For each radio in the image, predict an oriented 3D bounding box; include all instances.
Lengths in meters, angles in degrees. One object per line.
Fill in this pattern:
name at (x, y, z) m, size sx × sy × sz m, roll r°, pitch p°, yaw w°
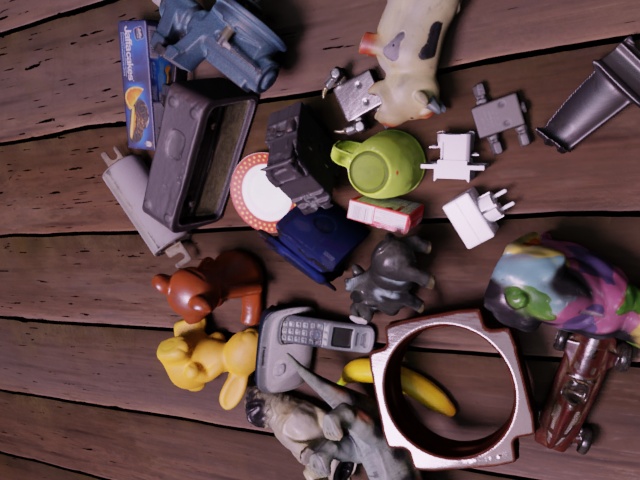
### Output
radio at (-0.187, -0.129, 0.828) m, size 0.073 × 0.131 × 0.229 m, roll 30°, pitch 116°, yaw 18°

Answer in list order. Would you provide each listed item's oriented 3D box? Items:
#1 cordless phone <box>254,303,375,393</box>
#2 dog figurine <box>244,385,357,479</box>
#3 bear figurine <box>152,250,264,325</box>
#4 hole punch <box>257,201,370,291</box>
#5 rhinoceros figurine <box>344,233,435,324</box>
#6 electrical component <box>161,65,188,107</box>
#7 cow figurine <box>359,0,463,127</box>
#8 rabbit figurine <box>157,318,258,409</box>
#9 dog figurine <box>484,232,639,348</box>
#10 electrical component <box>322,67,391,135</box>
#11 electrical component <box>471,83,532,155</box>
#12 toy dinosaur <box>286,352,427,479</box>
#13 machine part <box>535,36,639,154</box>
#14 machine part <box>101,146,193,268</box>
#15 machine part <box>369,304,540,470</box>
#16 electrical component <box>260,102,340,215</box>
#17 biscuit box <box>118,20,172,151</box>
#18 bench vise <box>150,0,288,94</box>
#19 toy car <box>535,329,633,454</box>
cordless phone at (-0.008, 0.180, 0.866) m, size 0.184 × 0.089 × 0.146 m, roll 8°, pitch 103°, yaw 5°
dog figurine at (-0.036, 0.335, 0.928) m, size 0.191 × 0.121 × 0.172 m, roll 13°, pitch 125°, yaw 47°
bear figurine at (-0.170, 0.090, 0.849) m, size 0.120 × 0.196 × 0.131 m, roll 21°, pitch 115°, yaw 17°
hole punch at (-0.002, -0.002, 0.787) m, size 0.142 × 0.116 × 0.092 m, roll 39°, pitch 110°, yaw 11°
rhinoceros figurine at (0.091, 0.063, 0.750) m, size 0.112 × 0.073 × 0.190 m, roll 4°, pitch 148°, yaw -9°
electrical component at (-0.209, -0.225, 0.845) m, size 0.048 × 0.075 × 0.119 m, roll 22°, pitch 111°, yaw 19°
cow figurine at (0.118, -0.235, 0.670) m, size 0.127 × 0.085 × 0.194 m, roll 25°, pitch 109°, yaw 13°
rabbit figurine at (-0.174, 0.211, 0.938) m, size 0.173 × 0.122 × 0.162 m, roll -14°, pitch 101°, yaw 10°
dog figurine at (0.322, 0.077, 0.614) m, size 0.219 × 0.191 × 0.108 m, roll 28°, pitch 110°, yaw 34°
electrical component at (0.049, -0.191, 0.739) m, size 0.078 × 0.045 × 0.102 m, roll -15°, pitch 98°, yaw 31°
electrical component at (0.227, -0.157, 0.674) m, size 0.063 × 0.021 × 0.094 m, roll -17°, pitch 96°, yaw 29°
toy dinosaur at (0.096, 0.332, 0.814) m, size 0.131 × 0.192 × 0.404 m, roll -26°, pitch 82°, yaw 42°
machine part at (0.319, -0.156, 0.619) m, size 0.084 × 0.039 × 0.139 m, roll 48°, pitch 118°, yaw 1°
machine part at (-0.300, -0.060, 0.938) m, size 0.079 × 0.079 × 0.243 m, roll -37°, pitch 87°, yaw 30°
machine part at (0.181, 0.198, 0.735) m, size 0.202 × 0.087 × 0.201 m, roll -15°, pitch 80°, yaw 21°
electrical component at (-0.023, -0.121, 0.746) m, size 0.058 × 0.114 × 0.134 m, roll -13°, pitch 55°, yaw 28°
biscuit box at (-0.280, -0.251, 0.879) m, size 0.063 × 0.059 × 0.202 m, roll 9°, pitch 109°, yaw 24°
bench vise at (-0.117, -0.327, 0.747) m, size 0.224 × 0.128 × 0.240 m, roll 41°, pitch 99°, yaw 21°
toy car at (0.335, 0.200, 0.711) m, size 0.089 × 0.053 × 0.202 m, roll 19°, pitch 112°, yaw 18°
